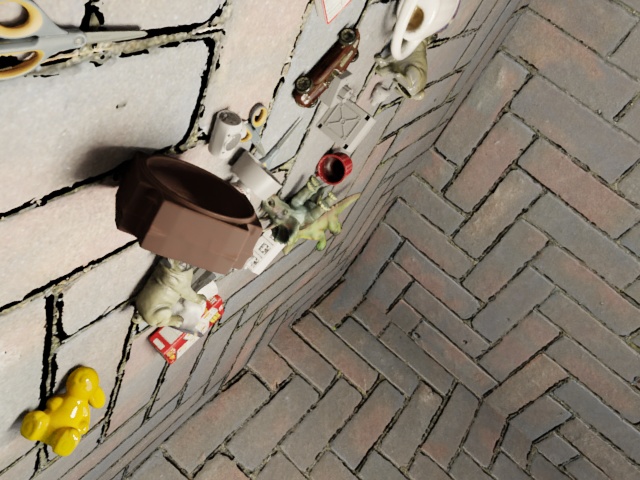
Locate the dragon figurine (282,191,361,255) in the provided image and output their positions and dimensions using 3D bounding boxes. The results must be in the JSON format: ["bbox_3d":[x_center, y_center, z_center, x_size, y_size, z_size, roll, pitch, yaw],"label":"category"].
[{"bbox_3d":[0.005,-0.091,1.808,0.123,0.415,0.238,36,-20,18],"label":"dragon figurine"}]

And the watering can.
[{"bbox_3d":[0.258,-0.574,1.164,0.105,0.339,0.228,35,41,15],"label":"watering can"}]

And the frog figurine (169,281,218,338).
[{"bbox_3d":[-0.325,0.147,1.299,0.122,0.159,0.138,15,1,-14],"label":"frog figurine"}]
